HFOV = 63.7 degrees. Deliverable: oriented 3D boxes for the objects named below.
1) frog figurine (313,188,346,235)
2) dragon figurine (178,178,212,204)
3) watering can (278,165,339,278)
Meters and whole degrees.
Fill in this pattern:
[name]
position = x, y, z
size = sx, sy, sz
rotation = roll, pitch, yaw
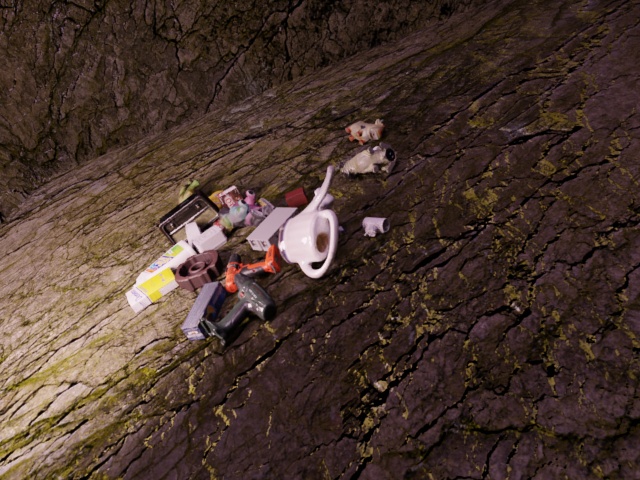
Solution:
[frog figurine]
position = 0.005, -0.086, 1.714
size = 0.122, 0.156, 0.140
rotation = -24, 32, 7
[dragon figurine]
position = -0.638, -0.160, 2.359
size = 0.246, 0.120, 0.411
rotation = -48, 28, -21
[watering can]
position = -0.026, -0.051, 1.621
size = 0.223, 0.103, 0.352
rotation = -11, 71, 42
